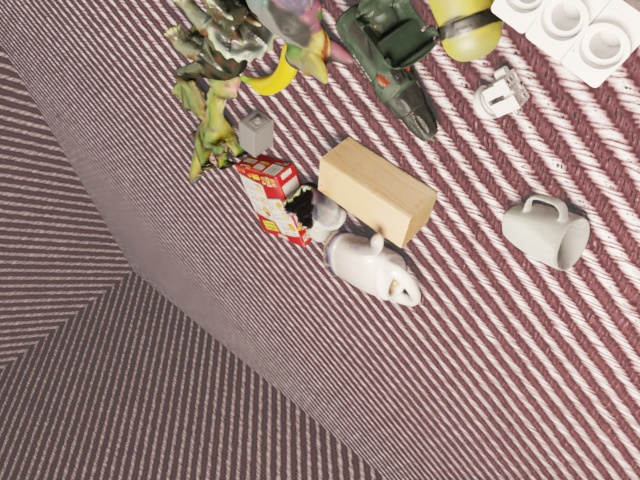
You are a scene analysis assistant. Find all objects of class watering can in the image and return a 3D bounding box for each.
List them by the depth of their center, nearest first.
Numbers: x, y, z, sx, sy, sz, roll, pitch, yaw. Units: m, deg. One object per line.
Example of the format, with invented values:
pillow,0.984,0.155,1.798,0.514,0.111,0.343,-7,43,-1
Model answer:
watering can,0.101,0.042,1.090,0.226,0.105,0.341,25,163,34

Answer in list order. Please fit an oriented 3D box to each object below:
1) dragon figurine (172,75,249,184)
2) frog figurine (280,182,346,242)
dragon figurine,-0.294,-0.291,1.280,0.406,0.123,0.242,-17,96,52
frog figurine,0.004,-0.059,1.176,0.138,0.123,0.158,12,172,37
